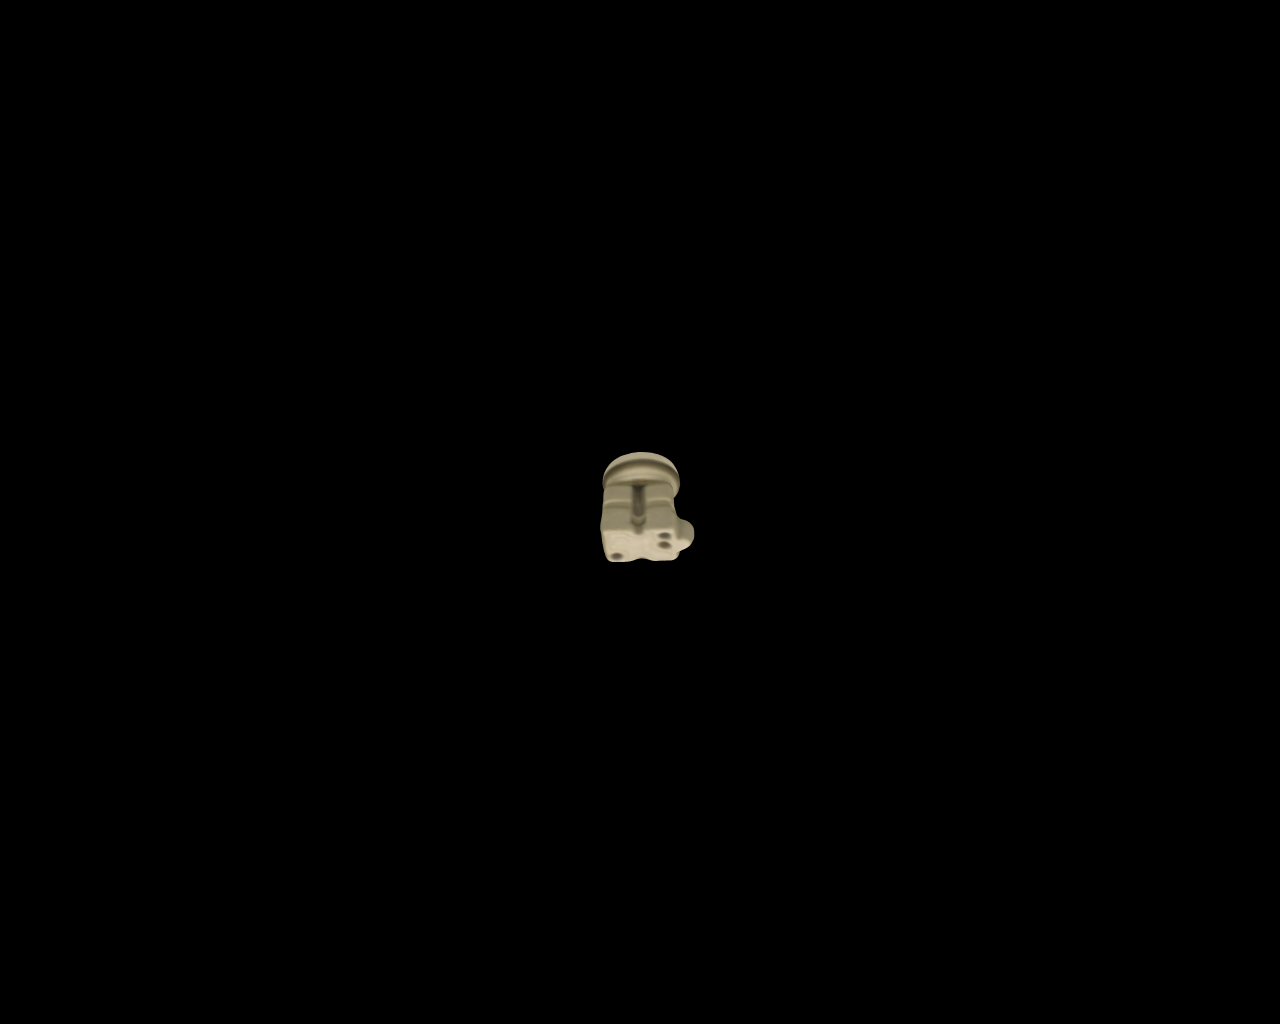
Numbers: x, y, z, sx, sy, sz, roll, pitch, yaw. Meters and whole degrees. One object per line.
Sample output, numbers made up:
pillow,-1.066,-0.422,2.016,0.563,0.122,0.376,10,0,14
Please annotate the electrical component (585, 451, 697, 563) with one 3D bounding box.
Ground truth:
electrical component,0.001,-0.003,0.650,0.066,0.055,0.048,-2,-36,2
